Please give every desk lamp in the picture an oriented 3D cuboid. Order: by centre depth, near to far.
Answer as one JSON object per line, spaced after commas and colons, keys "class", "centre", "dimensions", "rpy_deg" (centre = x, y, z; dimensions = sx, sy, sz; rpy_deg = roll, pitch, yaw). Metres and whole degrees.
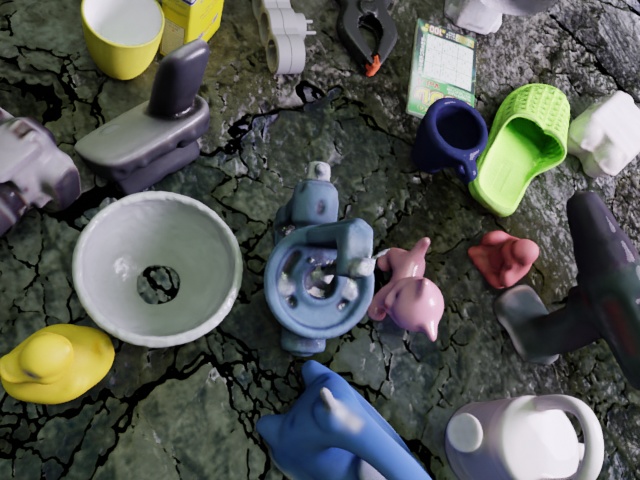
{"class": "desk lamp", "centre": [0.275, -0.408, 0.854], "dimensions": [0.118, 0.213, 0.203], "rpy_deg": [14, 66, -14]}

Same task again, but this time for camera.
{"class": "camera", "centre": [-0.339, -0.066, 0.574], "dimensions": [0.143, 0.100, 0.137], "rpy_deg": [35, 63, -4]}

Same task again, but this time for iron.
{"class": "iron", "centre": [0.065, 0.235, 0.580], "dimensions": [0.258, 0.141, 0.119], "rpy_deg": [42, 63, -1]}

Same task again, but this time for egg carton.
{"class": "egg carton", "centre": [0.459, -0.169, 0.909], "dimensions": [0.150, 0.069, 0.107], "rpy_deg": [-38, 86, -27]}

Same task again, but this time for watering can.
{"class": "watering can", "centre": [0.216, 0.219, 0.609], "dimensions": [0.173, 0.193, 0.101], "rpy_deg": [-9, 73, -22]}

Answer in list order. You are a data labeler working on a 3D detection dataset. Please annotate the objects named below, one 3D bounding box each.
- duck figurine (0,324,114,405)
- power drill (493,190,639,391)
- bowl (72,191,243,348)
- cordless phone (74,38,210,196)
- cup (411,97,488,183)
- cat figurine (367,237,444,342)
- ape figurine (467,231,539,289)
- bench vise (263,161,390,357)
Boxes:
{"class": "duck figurine", "centre": [-0.251, 0.113, 0.546], "dimensions": [0.105, 0.086, 0.077], "rpy_deg": [-13, 75, -23]}
{"class": "power drill", "centre": [0.308, 0.075, 0.687], "dimensions": [0.076, 0.208, 0.229], "rpy_deg": [-26, 81, -25]}
{"class": "bowl", "centre": [-0.171, 0.037, 0.609], "dimensions": [0.168, 0.074, 0.167], "rpy_deg": [7, 68, -17]}
{"class": "cordless phone", "centre": [-0.184, -0.138, 0.608], "dimensions": [0.094, 0.184, 0.148], "rpy_deg": [46, 63, 2]}
{"class": "cup", "centre": [0.169, -0.119, 0.775], "dimensions": [0.092, 0.094, 0.117], "rpy_deg": [-11, 74, -22]}
{"class": "cat figurine", "centre": [0.110, 0.057, 0.675], "dimensions": [0.067, 0.117, 0.128], "rpy_deg": [18, 66, -12]}
{"class": "ape figurine", "centre": [0.249, 0.022, 0.751], "dimensions": [0.076, 0.092, 0.078], "rpy_deg": [15, 66, -13]}
{"class": "bench vise", "centre": [-0.005, 0.004, 0.598], "dimensions": [0.122, 0.219, 0.207], "rpy_deg": [-12, 75, -22]}
